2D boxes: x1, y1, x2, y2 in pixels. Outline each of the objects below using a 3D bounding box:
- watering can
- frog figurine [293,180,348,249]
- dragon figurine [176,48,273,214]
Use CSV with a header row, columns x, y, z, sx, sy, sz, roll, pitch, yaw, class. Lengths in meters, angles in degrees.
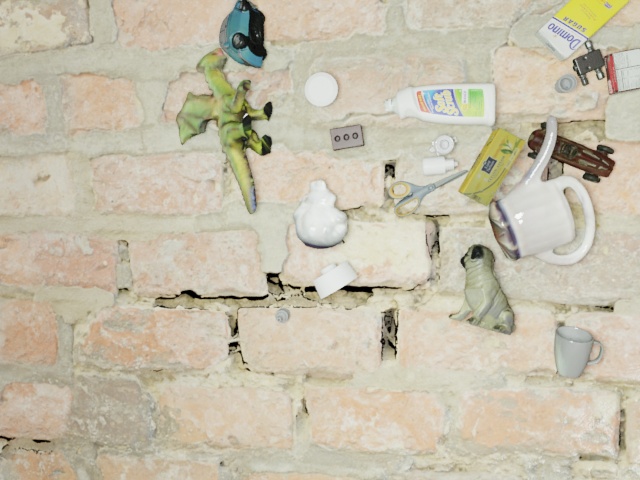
x,y,z,sx,sy,sz,roll,pitch,yaw,class
0.495,-0.089,1.182,0.223,0.105,0.345,-21,101,10,watering can
0.004,-0.063,1.258,0.138,0.124,0.157,13,111,26,frog figurine
-0.254,-0.279,1.298,0.243,0.122,0.408,7,96,25,dragon figurine
